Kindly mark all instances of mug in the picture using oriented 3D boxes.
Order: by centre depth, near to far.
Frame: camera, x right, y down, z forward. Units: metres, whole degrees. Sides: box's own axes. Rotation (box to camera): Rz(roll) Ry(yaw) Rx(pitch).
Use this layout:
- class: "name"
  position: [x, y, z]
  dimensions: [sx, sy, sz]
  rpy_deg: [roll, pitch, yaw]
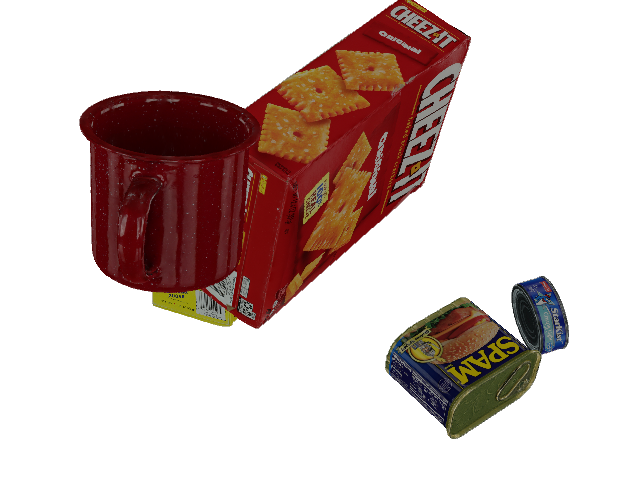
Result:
- class: "mug"
  position: [-0.082, -0.020, 0.557]
  dimensions: [0.093, 0.081, 0.117]
  rpy_deg: [7, 28, 3]

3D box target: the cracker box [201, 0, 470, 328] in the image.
- class: "cracker box"
  position: [0.009, -0.056, 0.772]
  dimensions: [0.072, 0.164, 0.213]
  rpy_deg: [37, 52, 18]

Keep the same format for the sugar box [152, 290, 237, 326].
- class: "sugar box"
  position: [-0.091, 0.026, 1.128]
  dimensions: [0.093, 0.048, 0.176]
  rpy_deg: [14, 31, 22]

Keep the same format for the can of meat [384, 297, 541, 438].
- class: "can of meat"
  position: [0.117, 0.103, 0.889]
  dimensions: [0.101, 0.057, 0.084]
  rpy_deg: [-26, 49, -29]

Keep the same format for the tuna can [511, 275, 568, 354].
- class: "tuna can"
  position: [0.247, 0.086, 1.208]
  dimensions: [0.033, 0.086, 0.086]
  rpy_deg: [-15, 2, -7]
